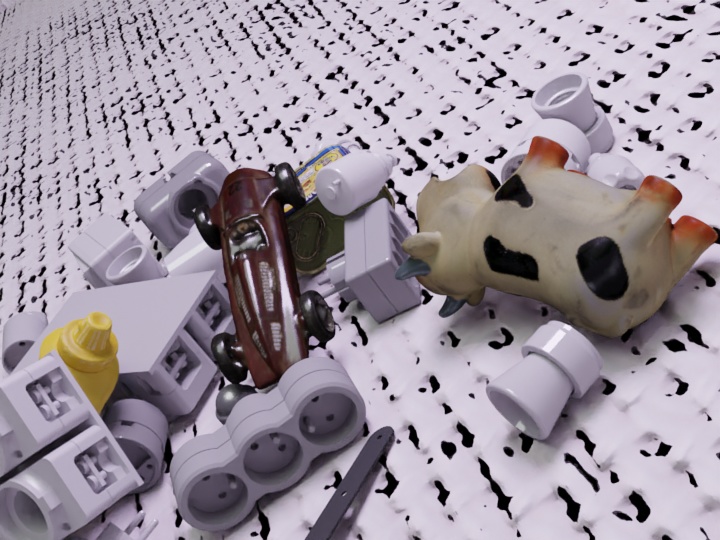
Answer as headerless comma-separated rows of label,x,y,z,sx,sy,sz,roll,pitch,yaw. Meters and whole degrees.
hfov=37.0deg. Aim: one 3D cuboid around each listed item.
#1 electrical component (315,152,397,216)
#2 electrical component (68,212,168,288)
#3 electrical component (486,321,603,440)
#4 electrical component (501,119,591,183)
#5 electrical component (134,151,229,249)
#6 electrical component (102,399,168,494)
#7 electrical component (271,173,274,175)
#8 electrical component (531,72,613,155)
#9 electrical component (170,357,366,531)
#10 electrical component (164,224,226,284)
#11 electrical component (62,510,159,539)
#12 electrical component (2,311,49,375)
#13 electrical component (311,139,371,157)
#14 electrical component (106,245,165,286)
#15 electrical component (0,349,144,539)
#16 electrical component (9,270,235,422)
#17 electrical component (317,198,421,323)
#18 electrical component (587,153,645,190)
electrical component,0.000,-0.072,0.834,0.040,0.040,0.078,0,24,45
electrical component,-0.242,-0.010,1.049,0.061,0.061,0.096,-43,31,-13
electrical component,0.106,0.063,0.616,0.055,0.045,0.045,-45,31,-17
electrical component,0.135,-0.075,0.773,0.055,0.055,0.047,-7,37,40
electrical component,-0.170,-0.069,1.069,0.095,0.053,0.059,-41,31,-9
electrical component,-0.170,0.128,0.793,0.055,0.055,0.047,-25,28,17
electrical component,-0.067,-0.061,0.970,0.040,0.040,0.046,-34,36,3
electrical component,0.158,-0.112,0.797,0.045,0.055,0.045,-25,32,17
electrical component,-0.066,0.107,0.718,0.138,0.052,0.073,-36,28,-1
electrical component,-0.136,-0.022,0.978,0.077,0.043,0.079,-33,30,4
electrical component,-0.163,0.192,0.703,0.077,0.044,0.079,11,56,52
electrical component,-0.324,0.067,1.042,0.043,0.043,0.081,-35,30,1
electrical component,-0.014,-0.103,0.979,0.061,0.035,0.035,4,48,45
electrical component,-0.189,0.016,0.957,0.044,0.065,0.044,-26,31,17
electrical component,-0.248,0.147,0.732,0.186,0.105,0.060,-34,0,35
electrical component,-0.191,0.068,0.891,0.186,0.060,0.105,-8,40,39
electrical component,0.000,0.000,0.808,0.076,0.047,0.083,-27,32,17
electrical component,0.172,-0.064,0.738,0.035,0.035,0.061,-31,28,8
